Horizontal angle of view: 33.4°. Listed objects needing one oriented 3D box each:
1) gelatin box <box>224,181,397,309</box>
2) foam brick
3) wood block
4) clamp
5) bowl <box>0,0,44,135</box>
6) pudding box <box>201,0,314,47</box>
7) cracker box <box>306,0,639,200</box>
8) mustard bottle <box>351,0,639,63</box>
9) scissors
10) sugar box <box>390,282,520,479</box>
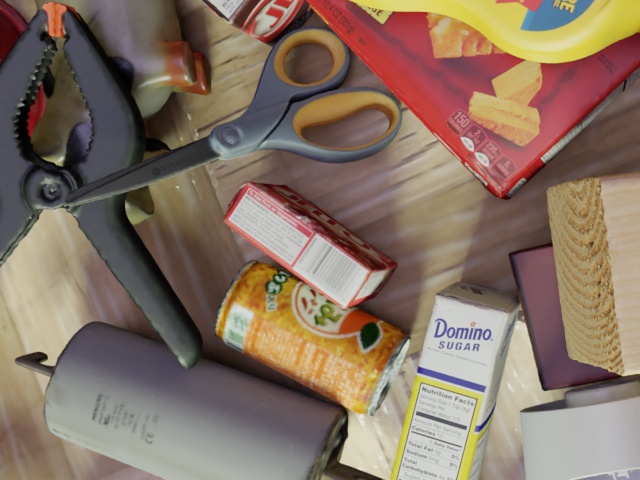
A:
[{"bbox_3d":[-0.004,0.001,0.615,0.089,0.073,0.030,36,100,12],"label":"gelatin box"},{"bbox_3d":[0.140,0.038,0.588,0.051,0.053,0.078,-14,89,15],"label":"foam brick"},{"bbox_3d":[0.226,0.003,0.513,0.206,0.090,0.091,-8,90,-3],"label":"wood block"},{"bbox_3d":[-0.155,-0.024,0.593,0.164,0.036,0.210,-5,100,-2],"label":"clamp"},{"bbox_3d":[-0.259,-0.091,0.692,0.162,0.055,0.162,1,93,16],"label":"bowl"},{"bbox_3d":[-0.013,-0.166,0.603,0.039,0.090,0.113,41,101,11],"label":"pudding box"},{"bbox_3d":[0.120,-0.152,0.576,0.214,0.072,0.164,-44,81,12],"label":"cracker box"},{"bbox_3d":[0.100,-0.139,0.514,0.192,0.058,0.096,22,93,13],"label":"mustard bottle"},{"bbox_3d":[-0.050,-0.073,0.600,0.201,0.016,0.096,-8,69,-21],"label":"scissors"},{"bbox_3d":[0.068,0.113,0.590,0.048,0.093,0.176,12,94,14],"label":"sugar box"}]
